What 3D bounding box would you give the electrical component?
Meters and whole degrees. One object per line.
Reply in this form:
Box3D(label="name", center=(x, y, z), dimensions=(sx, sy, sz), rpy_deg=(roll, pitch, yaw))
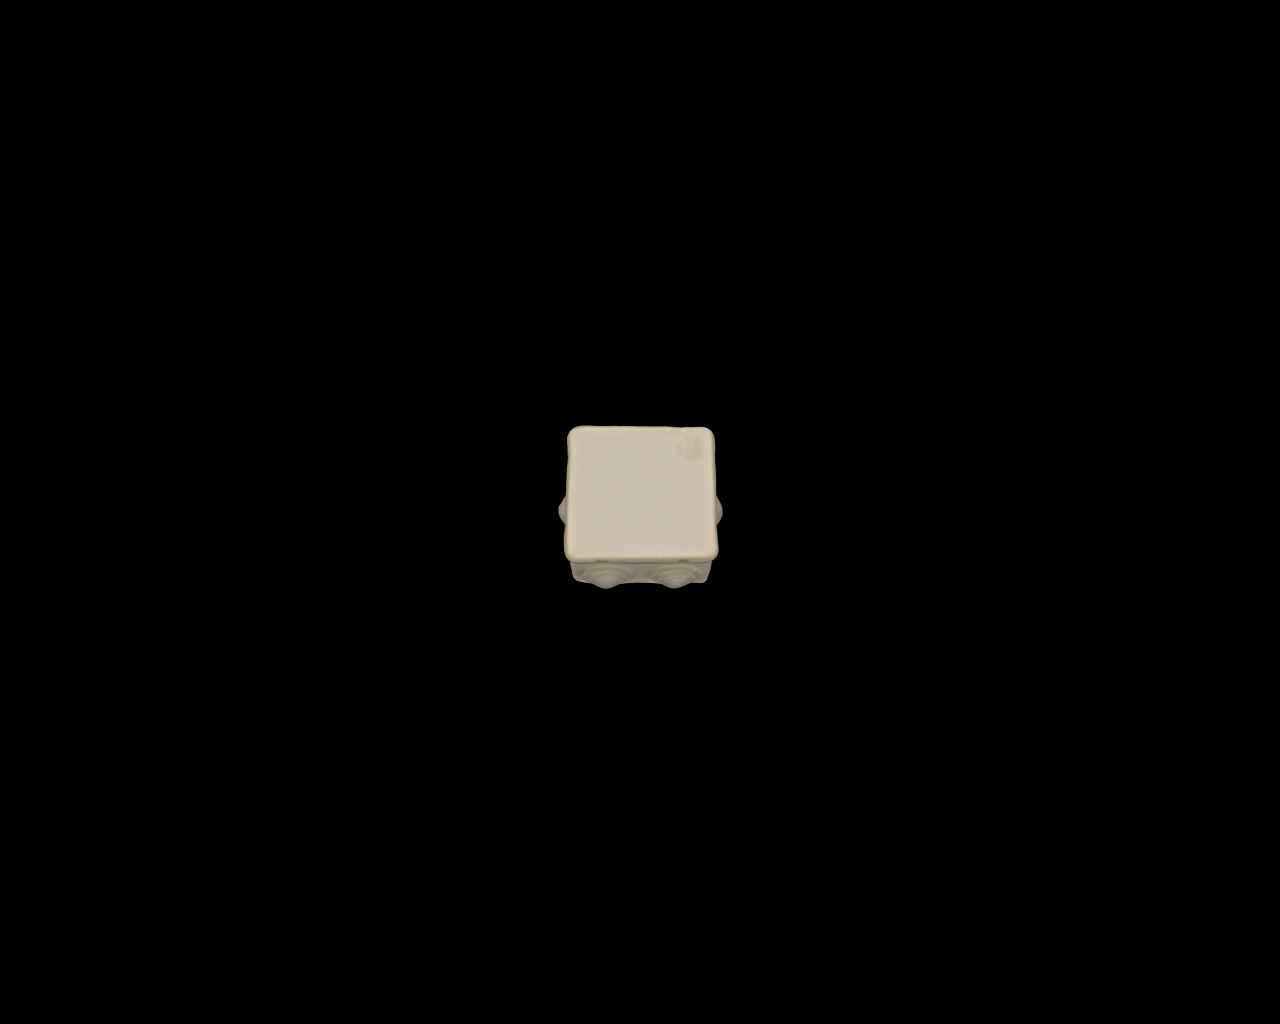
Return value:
Box3D(label="electrical component", center=(0.001, -0.003, 0.650), dimensions=(0.100, 0.100, 0.048), rpy_deg=(0, -25, 0))
